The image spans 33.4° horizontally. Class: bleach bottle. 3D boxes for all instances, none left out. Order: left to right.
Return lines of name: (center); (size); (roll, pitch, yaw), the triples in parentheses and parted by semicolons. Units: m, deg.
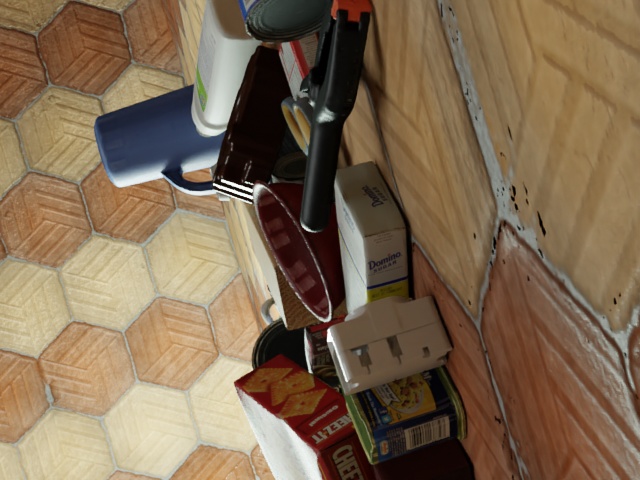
bleach bottle: (-0.129, -0.220, 1.374); (0.251, 0.068, 0.102); (118, 143, -58)

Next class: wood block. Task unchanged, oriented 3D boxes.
wood block: (-0.028, 0.010, 1.292); (0.206, 0.090, 0.091); (-119, 15, -59)

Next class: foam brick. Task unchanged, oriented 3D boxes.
foam brick: (0.091, 0.211, 0.933); (0.051, 0.078, 0.053); (-121, 15, -57)

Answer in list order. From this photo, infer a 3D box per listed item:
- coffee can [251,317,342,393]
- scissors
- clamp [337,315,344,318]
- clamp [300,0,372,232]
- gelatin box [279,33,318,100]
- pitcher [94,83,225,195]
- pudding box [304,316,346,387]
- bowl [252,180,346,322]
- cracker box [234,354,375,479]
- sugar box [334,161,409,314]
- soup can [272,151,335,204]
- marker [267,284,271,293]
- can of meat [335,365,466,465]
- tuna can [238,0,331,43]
coffee can: (-0.013, 0.169, 1.336); (0.140, 0.103, 0.103); (58, -172, -53)
scissors: (0.005, -0.064, 1.078); (0.096, 0.016, 0.201); (48, 164, 50)
clamp: (0.048, 0.168, 1.255); (0.120, 0.039, 0.171); (99, 151, -81)
clamp: (0.007, -0.131, 0.887); (0.210, 0.036, 0.164); (104, 166, -51)
gelatin box: (-0.013, -0.168, 1.054); (0.089, 0.030, 0.073); (127, 125, -79)
pitcher: (-0.193, -0.148, 1.544); (0.149, 0.243, 0.145); (-108, 3, -59)
pudding box: (0.031, 0.112, 1.096); (0.113, 0.090, 0.039); (90, 164, -66)
bowl: (-0.007, 0.001, 1.087); (0.162, 0.055, 0.162); (56, 164, 25)
cracker box: (0.006, 0.223, 1.060); (0.214, 0.072, 0.164); (24, 140, 63)
sugar box: (0.049, 0.025, 0.966); (0.176, 0.048, 0.093); (86, 166, -44)
soup can: (-0.013, -0.039, 1.171); (0.068, 0.068, 0.102); (-120, 17, -59)
marker: (-0.035, 0.033, 1.371); (0.121, 0.020, 0.020); (-49, -46, -50)
can of meat: (0.067, 0.136, 0.917); (0.102, 0.084, 0.057); (-115, 11, -45)
tuna can: (-0.024, -0.198, 0.869); (0.086, 0.086, 0.034); (98, 156, -71)
